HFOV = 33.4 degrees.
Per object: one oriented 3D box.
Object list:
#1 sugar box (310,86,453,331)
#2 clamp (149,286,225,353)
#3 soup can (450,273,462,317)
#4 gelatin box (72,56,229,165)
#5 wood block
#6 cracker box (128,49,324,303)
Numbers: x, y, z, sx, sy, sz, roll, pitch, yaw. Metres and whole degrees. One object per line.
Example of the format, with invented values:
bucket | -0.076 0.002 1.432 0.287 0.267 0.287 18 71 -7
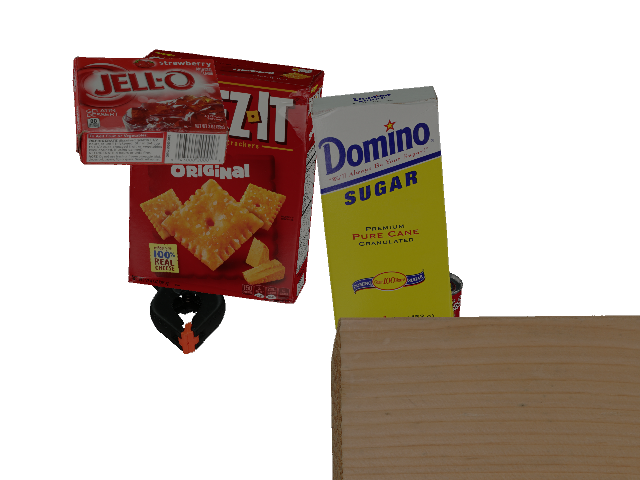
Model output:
sugar box | 0.047 -0.022 0.800 0.093 0.176 0.048 -6 22 4
clamp | -0.133 0.053 1.147 0.120 0.039 0.171 -15 40 -8
soup can | 0.135 0.096 1.296 0.068 0.102 0.068 1 24 -1
gelatin box | -0.105 -0.080 0.652 0.089 0.073 0.030 -1 -45 -15
wood block | 0.110 0.092 0.539 0.206 0.091 0.090 0 -21 -2
cracker box | -0.090 -0.056 0.986 0.164 0.214 0.072 8 23 7
